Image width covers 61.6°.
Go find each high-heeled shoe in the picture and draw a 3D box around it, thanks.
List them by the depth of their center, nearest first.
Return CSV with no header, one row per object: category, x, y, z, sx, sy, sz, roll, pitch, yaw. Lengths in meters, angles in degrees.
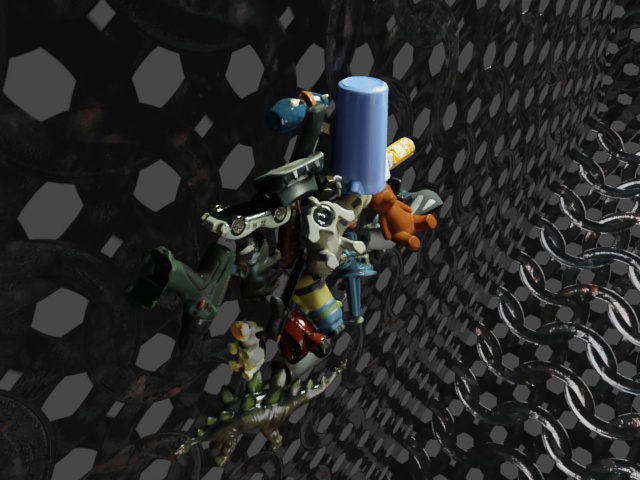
high-heeled shoe,0.258,-0.035,1.572,0.086,0.145,0.248,7,106,-57

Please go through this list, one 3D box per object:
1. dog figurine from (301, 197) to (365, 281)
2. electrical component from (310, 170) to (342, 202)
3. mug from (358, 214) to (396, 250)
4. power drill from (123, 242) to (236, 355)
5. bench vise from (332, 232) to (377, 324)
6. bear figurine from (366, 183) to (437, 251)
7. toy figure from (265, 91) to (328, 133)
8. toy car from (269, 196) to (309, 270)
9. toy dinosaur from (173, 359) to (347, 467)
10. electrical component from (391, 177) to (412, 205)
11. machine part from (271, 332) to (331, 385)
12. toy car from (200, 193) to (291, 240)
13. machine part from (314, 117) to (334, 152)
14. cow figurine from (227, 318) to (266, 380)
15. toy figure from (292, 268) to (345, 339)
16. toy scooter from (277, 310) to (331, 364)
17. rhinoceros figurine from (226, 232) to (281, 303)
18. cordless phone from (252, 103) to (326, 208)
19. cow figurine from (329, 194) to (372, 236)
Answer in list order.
dog figurine,-0.005,-0.001,1.206,0.121,0.190,0.172,-16,86,-24
electrical component,0.011,-0.108,1.185,0.045,0.078,0.102,1,137,-24
mug,0.161,-0.020,1.506,0.107,0.081,0.109,-11,125,-44
power drill,-0.253,0.105,0.985,0.207,0.086,0.232,28,88,-55
bench vise,0.085,0.100,1.400,0.223,0.129,0.240,4,81,-82
bear figurine,0.197,-0.080,1.419,0.120,0.132,0.195,-47,121,-21
toy figure,-0.041,-0.254,1.041,0.154,0.064,0.057,-38,105,-41
toy car,-0.065,-0.023,1.194,0.089,0.053,0.201,-23,133,-43
toy dinosaur,-0.135,0.418,1.326,0.471,0.105,0.198,-15,123,-30
electrical component,0.214,-0.123,1.510,0.048,0.075,0.119,-27,132,-43
machine part,-0.049,0.319,1.460,0.243,0.079,0.079,-26,134,-46
toy car,-0.139,-0.045,1.040,0.202,0.074,0.056,-21,130,-48
machine part,-0.012,-0.199,1.149,0.084,0.039,0.138,-11,121,-63
cow figurine,-0.160,0.234,1.236,0.098,0.068,0.167,-41,147,-41
toy figure,0.000,0.151,1.317,0.089,0.180,0.082,-36,177,26
toy scooter,-0.061,0.234,1.323,0.135,0.184,0.075,52,54,-10
rhinoceros figurine,-0.144,0.048,1.119,0.112,0.073,0.190,-30,139,-27
cordless phone,-0.047,-0.167,1.031,0.146,0.089,0.184,-32,152,-42
cow figurine,0.068,-0.089,1.303,0.195,0.086,0.127,-40,154,-51
